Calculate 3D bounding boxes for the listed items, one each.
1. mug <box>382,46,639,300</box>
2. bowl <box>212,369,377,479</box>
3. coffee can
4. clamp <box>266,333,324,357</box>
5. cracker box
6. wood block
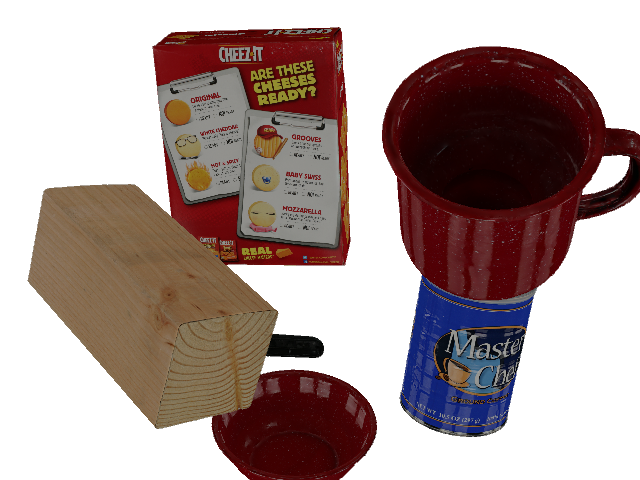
[{"bbox_3d":[0.088,-0.027,0.480,0.117,0.093,0.081,-6,-33,2],"label":"mug"},{"bbox_3d":[-0.026,0.198,1.054,0.162,0.055,0.162,1,31,-1],"label":"bowl"},{"bbox_3d":[0.133,0.091,0.971,0.103,0.140,0.103,6,22,-3],"label":"coffee can"},{"bbox_3d":[-0.123,0.129,1.262,0.210,0.036,0.164,14,23,25],"label":"clamp"},{"bbox_3d":[-0.058,-0.085,0.988,0.164,0.214,0.072,0,23,7],"label":"cracker box"},{"bbox_3d":[-0.136,0.042,0.829,0.090,0.091,0.206,-6,32,-42],"label":"wood block"}]
